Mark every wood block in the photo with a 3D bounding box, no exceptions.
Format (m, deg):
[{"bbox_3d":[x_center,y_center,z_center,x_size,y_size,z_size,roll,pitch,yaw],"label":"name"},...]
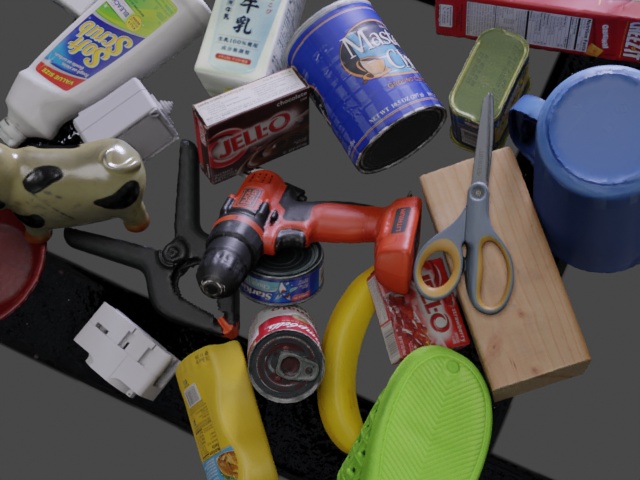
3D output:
[{"bbox_3d":[0.167,0.032,0.979,0.090,0.091,0.206,-19,73,4],"label":"wood block"}]

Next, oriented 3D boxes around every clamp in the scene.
[{"bbox_3d":[-0.138,0.007,1.064,0.164,0.036,0.210,-44,69,-4],"label":"clamp"}]

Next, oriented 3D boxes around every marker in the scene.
[{"bbox_3d":[-0.066,-0.067,1.081,0.121,0.020,0.020,29,81,15],"label":"marker"}]

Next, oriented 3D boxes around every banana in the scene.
[{"bbox_3d":[0.031,0.117,1.010,0.069,0.037,0.198,6,78,-20],"label":"banana"}]

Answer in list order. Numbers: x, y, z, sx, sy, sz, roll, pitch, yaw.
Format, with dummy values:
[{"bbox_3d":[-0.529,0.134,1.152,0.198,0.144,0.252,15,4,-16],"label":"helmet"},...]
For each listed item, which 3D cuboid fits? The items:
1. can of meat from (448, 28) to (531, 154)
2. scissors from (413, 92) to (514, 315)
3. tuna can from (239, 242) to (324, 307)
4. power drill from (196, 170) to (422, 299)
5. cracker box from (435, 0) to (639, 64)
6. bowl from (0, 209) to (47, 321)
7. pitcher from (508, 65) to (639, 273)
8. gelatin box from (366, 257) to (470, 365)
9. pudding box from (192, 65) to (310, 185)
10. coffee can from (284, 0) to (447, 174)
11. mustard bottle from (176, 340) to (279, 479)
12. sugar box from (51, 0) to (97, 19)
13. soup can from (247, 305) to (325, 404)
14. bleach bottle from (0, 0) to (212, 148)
[{"bbox_3d":[0.164,-0.143,1.029,0.057,0.084,0.102,24,80,15],"label":"can of meat"},{"bbox_3d":[0.122,-0.030,0.946,0.096,0.016,0.202,-10,74,8],"label":"scissors"},{"bbox_3d":[-0.038,0.024,1.020,0.086,0.034,0.086,1,35,-1],"label":"tuna can"},{"bbox_3d":[-0.006,0.001,0.972,0.188,0.057,0.184,8,36,10],"label":"power drill"},{"bbox_3d":[0.232,-0.269,1.042,0.214,0.072,0.164,11,64,13],"label":"cracker box"},{"bbox_3d":[-0.344,0.019,1.086,0.162,0.055,0.162,-2,75,9],"label":"bowl"},{"bbox_3d":[0.235,-0.064,0.913,0.149,0.242,0.145,-3,76,13],"label":"pitcher"},{"bbox_3d":[0.091,0.065,0.999,0.073,0.030,0.089,-9,73,-21],"label":"gelatin box"},{"bbox_3d":[-0.066,-0.112,1.043,0.113,0.090,0.039,-26,62,-16],"label":"pudding box"},{"bbox_3d":[0.043,-0.150,1.042,0.103,0.102,0.140,-32,73,0],"label":"coffee can"},{"bbox_3d":[-0.078,0.195,0.976,0.058,0.096,0.192,-8,71,-31],"label":"mustard bottle"},{"bbox_3d":[-0.232,-0.326,1.165,0.093,0.048,0.176,38,87,14],"label":"sugar box"},{"bbox_3d":[-0.032,0.101,0.979,0.068,0.102,0.068,-1,101,-3],"label":"soup can"},{"bbox_3d":[-0.233,-0.183,1.119,0.251,0.068,0.103,-42,73,-1],"label":"bleach bottle"}]
